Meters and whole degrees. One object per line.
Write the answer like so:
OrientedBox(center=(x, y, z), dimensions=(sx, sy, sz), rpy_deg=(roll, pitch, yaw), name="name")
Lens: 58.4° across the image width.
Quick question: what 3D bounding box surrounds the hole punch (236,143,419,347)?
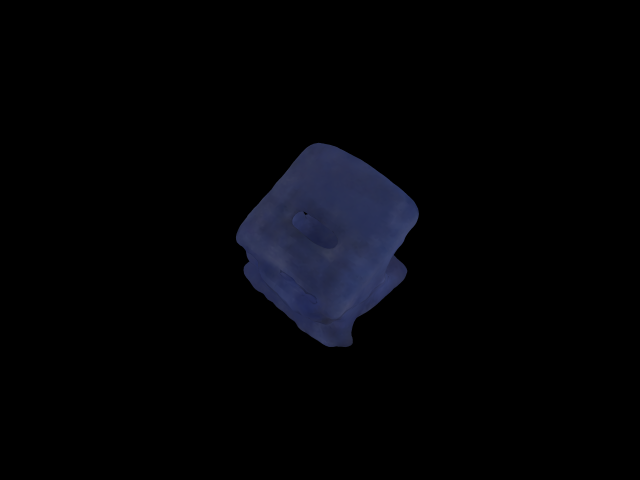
OrientedBox(center=(0.004, 0.001, 0.400), dimensions=(0.108, 0.091, 0.101), rpy_deg=(36, 58, 27), name="hole punch")
